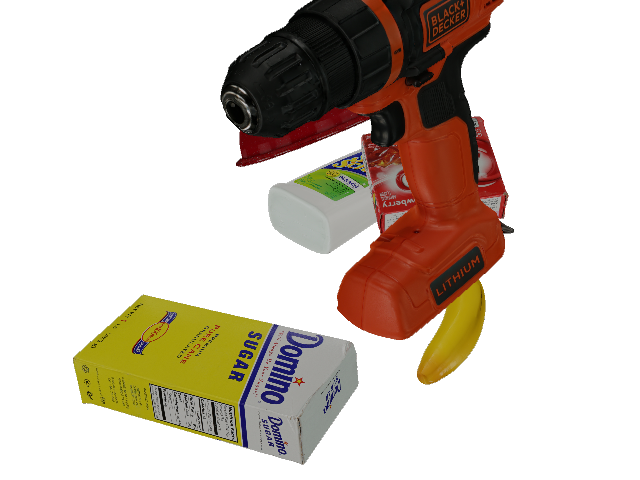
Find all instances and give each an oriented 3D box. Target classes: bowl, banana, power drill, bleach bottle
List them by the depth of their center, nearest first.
[{"bbox_3d":[0.035,-0.044,0.537,0.057,0.187,0.184,25,48,38],"label":"power drill"},{"bbox_3d":[-0.009,-0.119,0.932,0.162,0.055,0.162,-22,9,4],"label":"bowl"},{"bbox_3d":[0.126,0.072,1.027,0.070,0.037,0.197,-24,24,16],"label":"banana"},{"bbox_3d":[0.060,-0.074,1.267,0.103,0.068,0.250,28,45,34],"label":"bleach bottle"}]

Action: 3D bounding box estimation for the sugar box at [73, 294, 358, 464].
[{"bbox_3d":[-0.072,0.091,0.739,0.176,0.048,0.093,8,31,24],"label":"sugar box"}]

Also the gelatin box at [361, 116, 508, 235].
[{"bbox_3d":[0.078,-0.045,0.739,0.089,0.073,0.030,-9,-36,-2],"label":"gelatin box"}]
